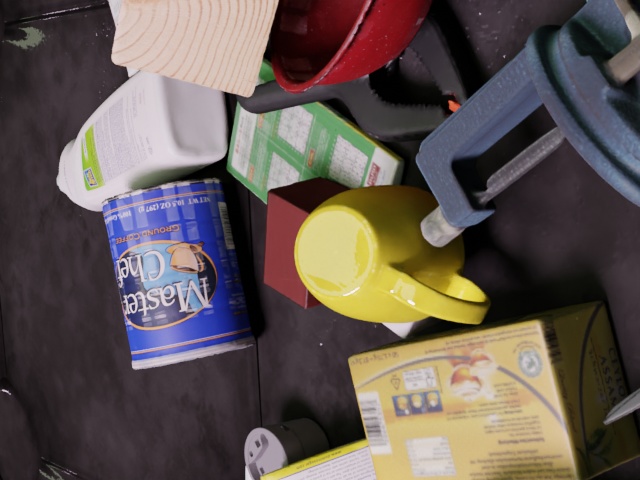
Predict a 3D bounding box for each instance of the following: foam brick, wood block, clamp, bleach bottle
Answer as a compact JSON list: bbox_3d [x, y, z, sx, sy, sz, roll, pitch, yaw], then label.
[{"bbox_3d":[-0.005,0.001,0.769,0.051,0.052,0.078,31,126,42],"label":"foam brick"},{"bbox_3d":[-0.074,-0.187,0.720,0.206,0.090,0.090,-91,17,-59],"label":"wood block"},{"bbox_3d":[0.027,-0.120,0.732,0.210,0.036,0.165,44,119,32],"label":"clamp"},{"bbox_3d":[-0.175,-0.088,0.961,0.251,0.067,0.102,-16,80,52],"label":"bleach bottle"}]

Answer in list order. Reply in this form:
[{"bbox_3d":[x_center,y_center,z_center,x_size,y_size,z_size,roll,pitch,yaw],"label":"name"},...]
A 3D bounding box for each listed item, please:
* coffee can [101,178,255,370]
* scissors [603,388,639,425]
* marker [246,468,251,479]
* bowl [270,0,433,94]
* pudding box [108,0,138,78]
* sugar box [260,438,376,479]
[{"bbox_3d":[-0.117,0.028,0.883,0.103,0.102,0.140,-15,86,49],"label":"coffee can"},{"bbox_3d":[0.215,0.028,0.541,0.202,0.016,0.096,-37,35,54],"label":"scissors"},{"bbox_3d":[-0.056,0.250,0.919,0.020,0.020,0.121,16,109,47],"label":"marker"},{"bbox_3d":[0.028,-0.160,0.652,0.162,0.055,0.162,-44,38,49],"label":"bowl"},{"bbox_3d":[-0.133,-0.197,0.908,0.114,0.039,0.090,-24,79,47],"label":"pudding box"},{"bbox_3d":[0.031,0.238,0.767,0.093,0.048,0.176,-22,80,9],"label":"sugar box"}]
